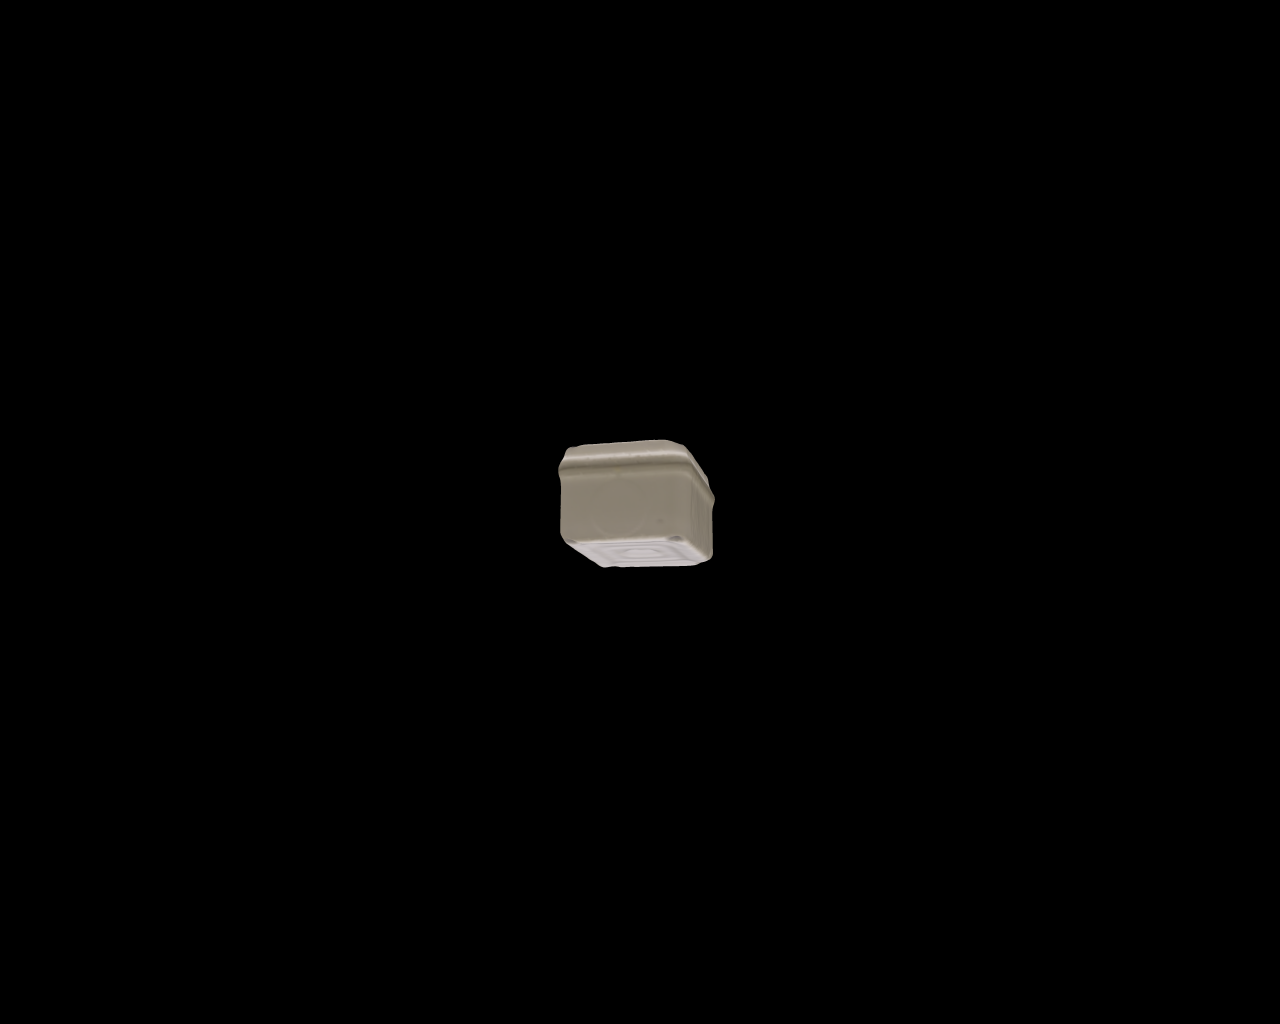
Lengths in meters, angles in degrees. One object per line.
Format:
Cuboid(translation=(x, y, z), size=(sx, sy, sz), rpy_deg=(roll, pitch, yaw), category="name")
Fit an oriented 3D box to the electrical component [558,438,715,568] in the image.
Cuboid(translation=(0.001, -0.003, 0.650), size=(0.078, 0.057, 0.113), rpy_deg=(-2, -12, 11), category="electrical component")
